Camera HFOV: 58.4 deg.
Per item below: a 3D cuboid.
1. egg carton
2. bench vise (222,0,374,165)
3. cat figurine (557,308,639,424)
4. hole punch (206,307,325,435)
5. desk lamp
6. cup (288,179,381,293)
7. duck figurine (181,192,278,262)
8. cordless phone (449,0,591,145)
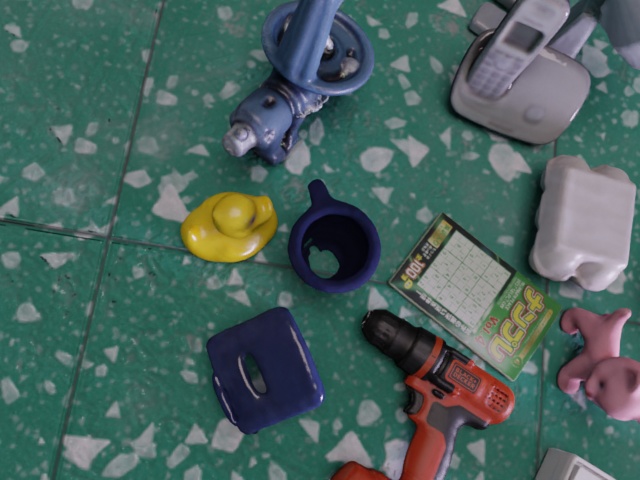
[{"bbox_3d":[0.298,-0.020,0.656,0.107,0.069,0.150,13,77,-5],"label":"egg carton"},{"bbox_3d":[-0.011,-0.170,0.567,0.121,0.219,0.207,20,77,-3],"label":"bench vise"},{"bbox_3d":[0.310,0.133,0.602,0.067,0.117,0.128,8,78,-6],"label":"cat figurine"},{"bbox_3d":[-0.056,0.131,0.566,0.101,0.091,0.108,-23,82,-11],"label":"hole punch"},{"bbox_3d":[0.303,-0.265,0.632,0.203,0.213,0.118,34,76,0],"label":"desk lamp"},{"bbox_3d":[0.005,0.002,0.599,0.092,0.095,0.118,-16,81,-10],"label":"cup"},{"bbox_3d":[-0.094,-0.020,0.594,0.104,0.086,0.077,-16,81,-10],"label":"duck figurine"},{"bbox_3d":[0.236,-0.189,0.623,0.147,0.185,0.094,19,77,-3],"label":"cordless phone"}]
